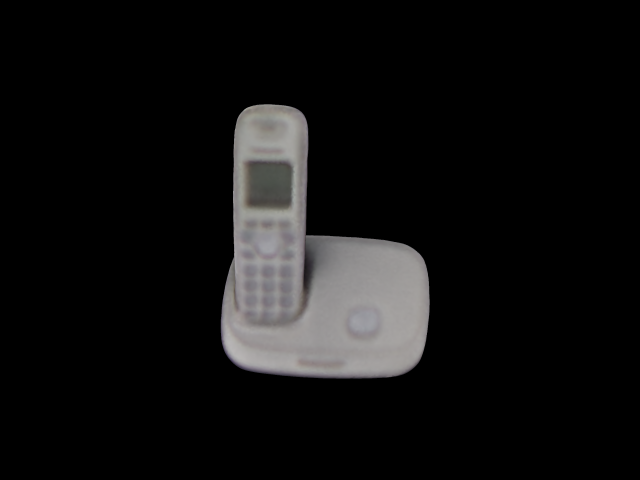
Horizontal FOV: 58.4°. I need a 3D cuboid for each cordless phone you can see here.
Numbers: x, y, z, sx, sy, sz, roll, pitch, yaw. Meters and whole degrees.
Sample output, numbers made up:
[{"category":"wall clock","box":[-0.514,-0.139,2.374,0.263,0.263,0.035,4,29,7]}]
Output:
[{"category":"cordless phone","box":[0.004,0.001,0.400,0.147,0.185,0.094,1,20,4]}]
